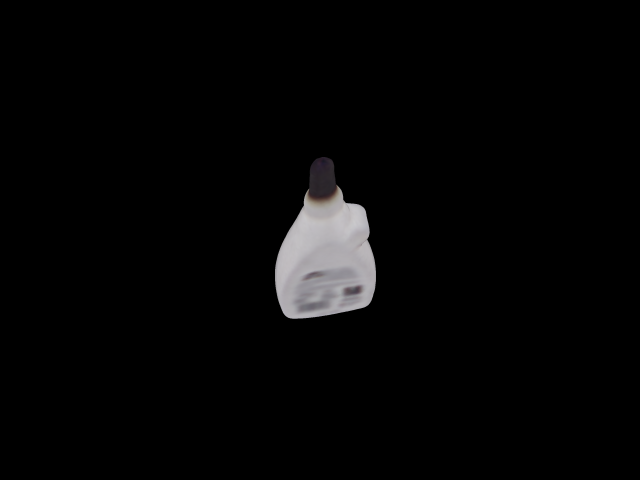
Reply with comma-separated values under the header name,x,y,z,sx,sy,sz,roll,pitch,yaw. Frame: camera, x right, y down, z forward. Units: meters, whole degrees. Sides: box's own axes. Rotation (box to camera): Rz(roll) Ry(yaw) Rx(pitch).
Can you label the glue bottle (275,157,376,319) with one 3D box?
name,x,y,z,sx,sy,sz,roll,pitch,yaw
glue bottle,0.004,0.001,0.400,0.078,0.173,0.037,-8,58,-4
